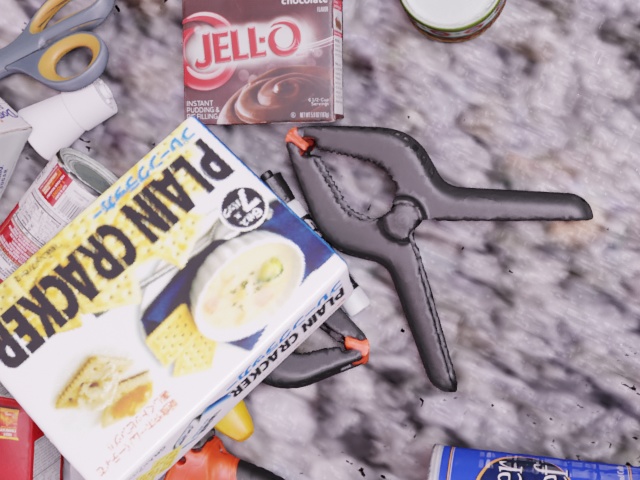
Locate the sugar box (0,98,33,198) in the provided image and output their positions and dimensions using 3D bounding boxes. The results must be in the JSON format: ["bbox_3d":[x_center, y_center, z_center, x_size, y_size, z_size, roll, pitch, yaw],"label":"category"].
[{"bbox_3d":[-0.297,-0.098,0.784,0.176,0.048,0.093,41,118,12],"label":"sugar box"}]

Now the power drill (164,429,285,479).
[{"bbox_3d":[-0.036,0.236,0.780,0.187,0.057,0.184,22,96,6],"label":"power drill"}]

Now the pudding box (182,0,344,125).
[{"bbox_3d":[-0.040,-0.127,0.751,0.113,0.039,0.090,0,96,12],"label":"pudding box"}]

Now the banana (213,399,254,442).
[{"bbox_3d":[-0.139,0.094,0.789,0.198,0.037,0.069,13,77,3],"label":"banana"}]

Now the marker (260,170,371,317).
[{"bbox_3d":[-0.005,0.001,0.768,0.020,0.020,0.121,-36,88,13],"label":"marker"}]

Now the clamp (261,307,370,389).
[{"bbox_3d":[-0.048,0.051,0.766,0.171,0.039,0.120,5,78,0],"label":"clamp"}]

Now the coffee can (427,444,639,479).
[{"bbox_3d":[0.142,0.195,0.714,0.140,0.102,0.103,4,96,11],"label":"coffee can"}]

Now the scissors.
[{"bbox_3d":[-0.229,-0.118,0.786,0.202,0.016,0.096,-33,58,12],"label":"scissors"}]

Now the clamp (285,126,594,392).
[{"bbox_3d":[0.070,-0.020,0.741,0.210,0.036,0.165,44,102,5],"label":"clamp"}]

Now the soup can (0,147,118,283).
[{"bbox_3d":[-0.193,-0.008,0.781,0.068,0.068,0.102,41,101,5],"label":"soup can"}]

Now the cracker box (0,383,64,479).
[{"bbox_3d":[-0.285,0.208,0.821,0.164,0.072,0.214,6,98,12],"label":"cracker box"}]
